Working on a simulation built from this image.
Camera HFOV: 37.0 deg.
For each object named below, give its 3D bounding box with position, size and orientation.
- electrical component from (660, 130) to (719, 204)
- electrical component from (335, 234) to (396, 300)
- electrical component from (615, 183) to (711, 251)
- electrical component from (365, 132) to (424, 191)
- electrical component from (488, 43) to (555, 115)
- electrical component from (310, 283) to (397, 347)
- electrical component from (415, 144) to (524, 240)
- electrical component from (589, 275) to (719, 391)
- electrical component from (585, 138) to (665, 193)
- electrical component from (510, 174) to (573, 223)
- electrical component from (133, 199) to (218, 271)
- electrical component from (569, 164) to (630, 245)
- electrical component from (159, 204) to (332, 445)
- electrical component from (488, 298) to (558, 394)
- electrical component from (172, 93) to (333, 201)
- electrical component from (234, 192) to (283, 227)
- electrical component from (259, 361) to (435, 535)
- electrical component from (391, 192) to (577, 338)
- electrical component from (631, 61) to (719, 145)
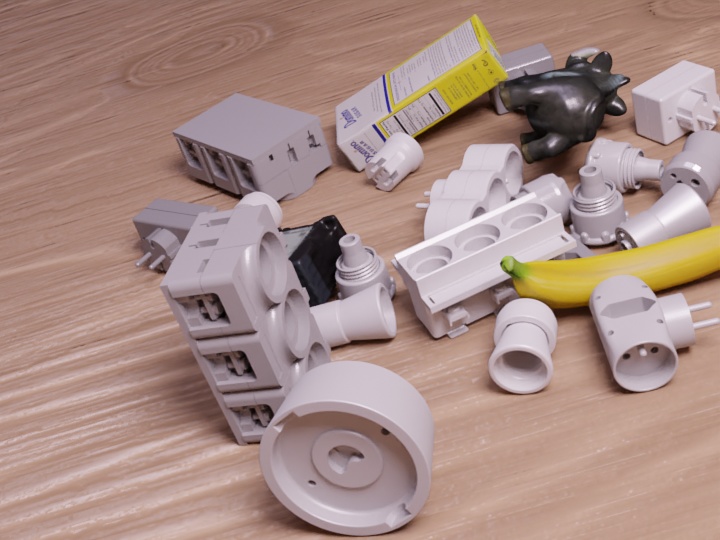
[{"bbox_3d":[0.275,-0.081,0.874,0.045,0.045,0.055,11,44,38],"label":"electrical component"},{"bbox_3d":[0.000,0.000,0.875,0.048,0.062,0.048,-14,34,9],"label":"electrical component"},{"bbox_3d":[0.231,-0.032,0.830,0.065,0.044,0.044,-30,34,-9],"label":"electrical component"},{"bbox_3d":[0.032,-0.103,1.032,0.040,0.040,0.046,16,51,41],"label":"electrical component"},{"bbox_3d":[0.166,-0.184,1.077,0.066,0.047,0.076,-17,33,2],"label":"electrical component"},{"bbox_3d":[-0.009,0.039,0.843,0.065,0.044,0.044,-15,33,14],"label":"electrical component"},{"bbox_3d":[0.085,-0.060,0.931,0.074,0.052,0.138,3,39,30],"label":"electrical component"},{"bbox_3d":[0.204,0.038,0.736,0.079,0.043,0.077,-14,33,7],"label":"electrical component"},{"bbox_3d":[0.224,-0.086,0.906,0.062,0.048,0.048,9,42,31],"label":"electrical component"},{"bbox_3d":[0.144,-0.051,0.896,0.062,0.043,0.043,-26,34,-9],"label":"electrical component"},{"bbox_3d":[-0.180,-0.024,1.013,0.083,0.047,0.075,10,42,36],"label":"electrical component"},{"bbox_3d":[0.189,-0.054,0.861,0.048,0.062,0.048,-13,33,9],"label":"electrical component"},{"bbox_3d":[-0.073,0.040,0.772,0.062,0.150,0.089,-8,34,19],"label":"electrical component"},{"bbox_3d":[0.115,0.053,0.757,0.045,0.045,0.055,-6,35,19],"label":"electrical component"},{"bbox_3d":[-0.111,-0.124,1.111,0.089,0.061,0.150,-37,37,-26],"label":"electrical component"},{"bbox_3d":[-0.103,-0.041,1.002,0.045,0.045,0.055,4,39,31],"label":"electrical component"},{"bbox_3d":[-0.004,0.108,0.683,0.108,0.108,0.060,-7,29,18],"label":"electrical component"},{"bbox_3d":[0.096,-0.002,0.829,0.121,0.063,0.078,-24,33,-9],"label":"electrical component"},{"bbox_3d":[0.294,-0.144,0.955,0.066,0.047,0.077,-30,35,-17],"label":"electrical component"}]
